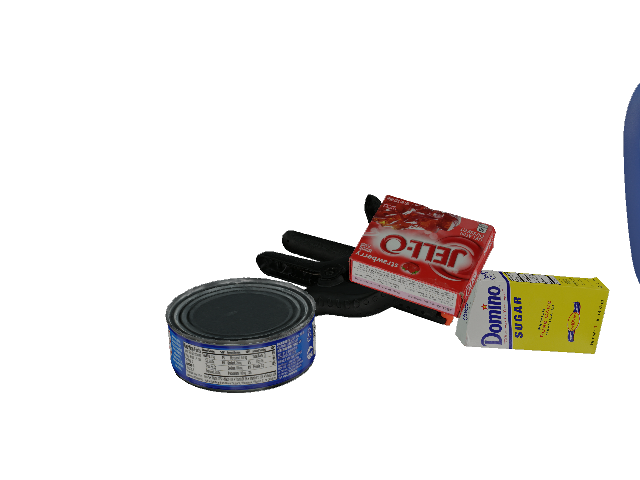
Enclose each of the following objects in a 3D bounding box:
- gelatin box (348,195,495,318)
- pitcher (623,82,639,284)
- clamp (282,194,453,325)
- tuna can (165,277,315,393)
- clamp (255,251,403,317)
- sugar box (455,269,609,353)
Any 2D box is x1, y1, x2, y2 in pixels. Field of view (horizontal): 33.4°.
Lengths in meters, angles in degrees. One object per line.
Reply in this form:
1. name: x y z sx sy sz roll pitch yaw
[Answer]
1. gelatin box: 0.075 0.010 0.787 0.089 0.030 0.073 18 50 17
2. pitcher: 0.251 -0.008 0.605 0.149 0.243 0.144 0 22 17
3. clamp: 0.068 0.028 1.233 0.164 0.036 0.210 -19 50 -38
4. tuna can: -0.045 0.053 0.614 0.086 0.034 0.086 -2 21 1
5. clamp: 0.005 0.049 0.968 0.172 0.039 0.120 -4 41 22
6. sugar box: 0.265 0.090 1.339 0.176 0.093 0.048 3 19 -12
